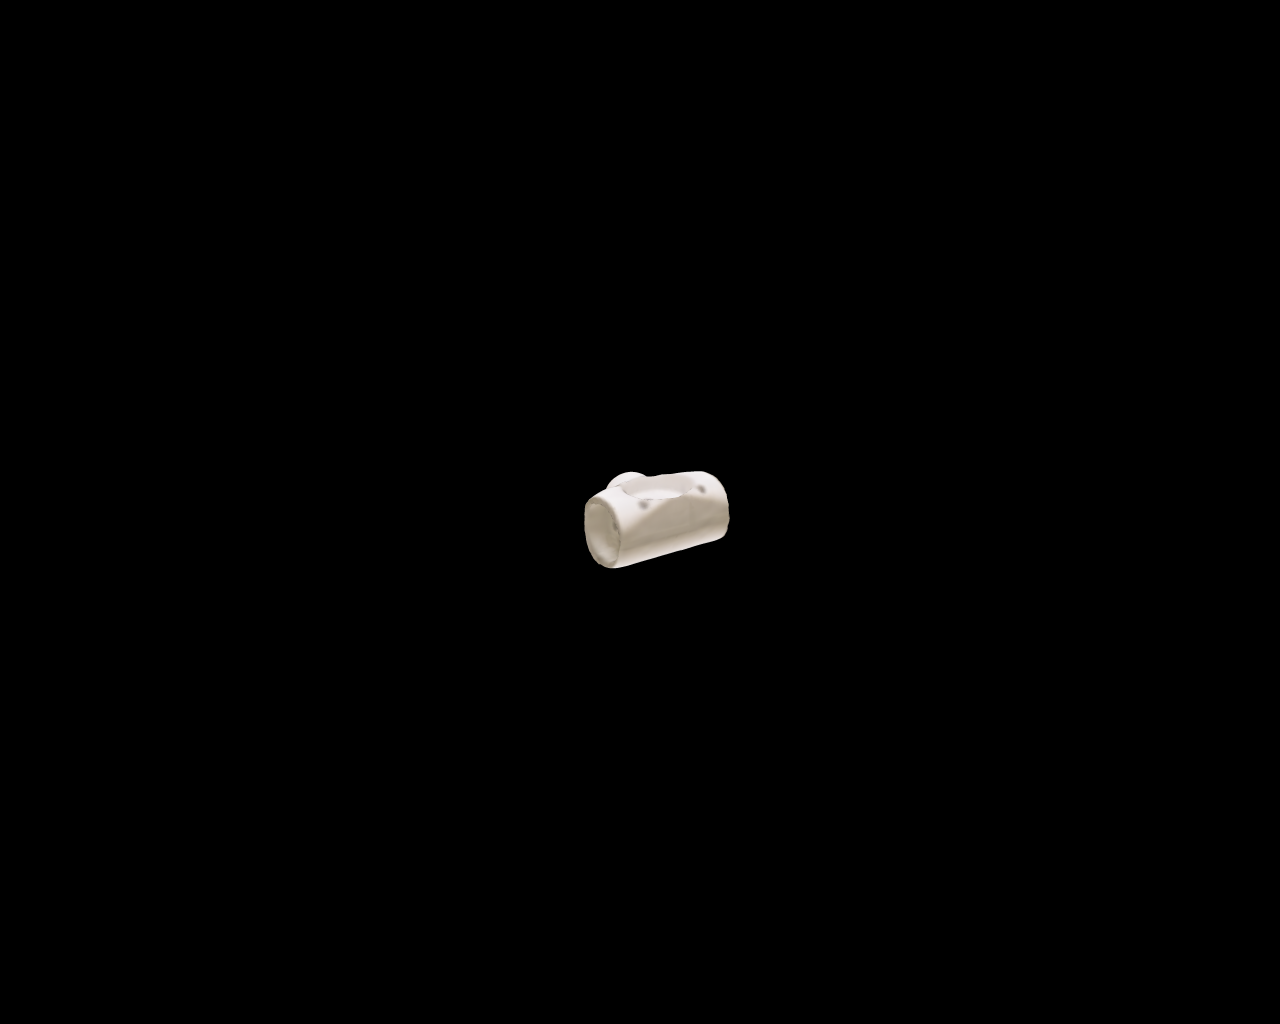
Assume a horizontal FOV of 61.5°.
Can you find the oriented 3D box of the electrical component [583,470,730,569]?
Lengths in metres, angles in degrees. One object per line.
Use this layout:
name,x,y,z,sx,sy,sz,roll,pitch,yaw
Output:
electrical component,0.001,-0.003,0.650,0.077,0.044,0.079,-14,27,-29
